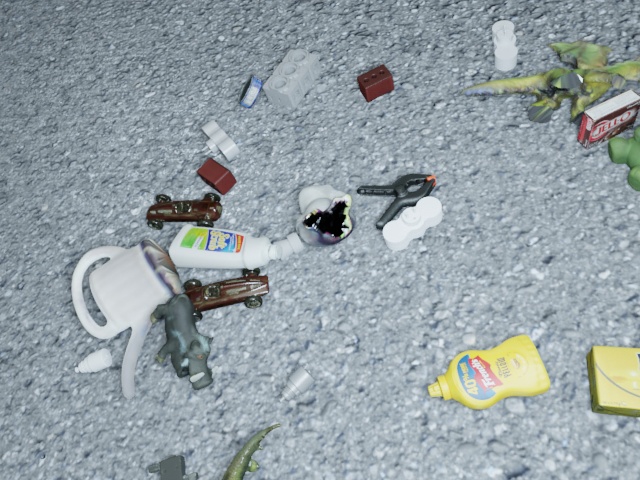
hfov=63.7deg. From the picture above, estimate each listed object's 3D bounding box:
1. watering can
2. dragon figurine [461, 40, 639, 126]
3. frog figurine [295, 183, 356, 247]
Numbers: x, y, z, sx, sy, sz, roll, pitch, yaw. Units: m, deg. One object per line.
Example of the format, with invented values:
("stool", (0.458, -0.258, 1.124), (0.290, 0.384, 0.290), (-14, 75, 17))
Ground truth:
("watering can", (-0.398, 0.138, 1.104), (0.225, 0.102, 0.353), (-33, 66, -8))
("dragon figurine", (0.550, -0.376, 1.163), (0.411, 0.119, 0.248), (14, 48, 21))
("frog figurine", (0.003, -0.056, 1.122), (0.138, 0.121, 0.161), (-46, 23, -3))
